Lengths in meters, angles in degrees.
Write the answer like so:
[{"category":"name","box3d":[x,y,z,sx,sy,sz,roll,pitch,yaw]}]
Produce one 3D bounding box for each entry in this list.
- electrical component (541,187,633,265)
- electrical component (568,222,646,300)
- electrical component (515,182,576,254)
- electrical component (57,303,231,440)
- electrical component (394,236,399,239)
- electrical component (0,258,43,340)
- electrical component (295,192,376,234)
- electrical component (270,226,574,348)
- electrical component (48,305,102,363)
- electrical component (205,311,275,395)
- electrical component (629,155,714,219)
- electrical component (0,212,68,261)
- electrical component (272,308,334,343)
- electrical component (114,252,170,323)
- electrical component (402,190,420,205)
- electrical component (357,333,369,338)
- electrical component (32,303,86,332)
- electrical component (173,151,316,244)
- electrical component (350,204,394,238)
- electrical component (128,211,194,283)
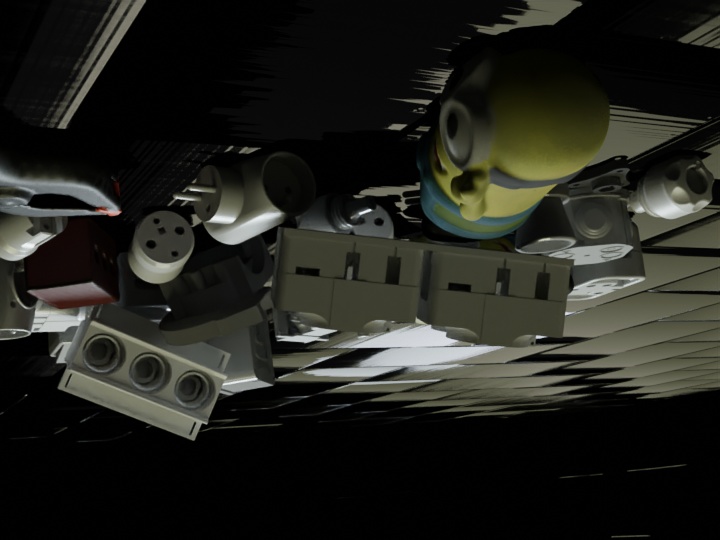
[{"category":"electrical component","box3d":[0.178,-0.035,0.860,0.080,0.051,0.080,-5,168,-1]},{"category":"electrical component","box3d":[0.207,-0.011,0.964,0.054,0.059,0.095,0,167,-24]},{"category":"electrical component","box3d":[0.133,-0.044,0.792,0.045,0.055,0.045,-5,168,-1]},{"category":"electrical component","box3d":[-0.182,0.083,0.902,0.121,0.078,0.063,26,171,-21]},{"category":"electrical component","box3d":[0.000,0.000,0.918,0.062,0.061,0.096,-9,168,15]},{"category":"electrical component","box3d":[-0.269,0.015,0.830,0.044,0.077,0.079,-8,168,10]},{"category":"electrical component","box3d":[-0.016,-0.041,0.789,0.061,0.035,0.035,-17,164,34]},{"category":"electrical component","box3d":[0.036,0.011,0.727,0.186,0.060,0.105,6,-178,-7]},{"category":"electrical component","box3d":[-0.267,0.054,1.046,0.062,0.061,0.096,0,167,-23]},{"category":"electrical component","box3d":[-0.122,0.055,0.997,0.057,0.113,0.078,-10,167,8]},{"category":"electrical component","box3d":[0.227,-0.058,0.797,0.043,0.043,0.062,1,167,-29]},{"category":"electrical component","box3d":[-0.226,-0.032,0.728,0.046,0.040,0.040,-22,161,34]},{"category":"electrical component","box3d":[-0.056,0.052,1.180,0.064,0.042,0.081,-20,162,38]},{"category":"electrical component","box3d":[-0.190,0.022,0.946,0.050,0.055,0.089,-1,167,-20]},{"category":"electrical component","box3d":[0.069,-0.054,0.745,0.079,0.043,0.077,-6,168,6]},{"category":"electrical component","box3d":[0.001,0.038,1.092,0.035,0.061,0.035,-5,168,-1]},{"category":"electrical component","box3d":[-0.268,0.022,0.925,0.056,0.050,0.089,0,166,-24]},{"category":"electrical component","box3d":[-0.083,-0.048,0.704,0.079,0.043,0.077,4,164,-38]},{"category":"electrical component","box3d":[0.004,-0.026,0.840,0.045,0.045,0.055,-6,167,1]},{"category":"electrical component","box3d":[-0.150,-0.017,0.812,0.045,0.045,0.055,-2,167,-18]}]
